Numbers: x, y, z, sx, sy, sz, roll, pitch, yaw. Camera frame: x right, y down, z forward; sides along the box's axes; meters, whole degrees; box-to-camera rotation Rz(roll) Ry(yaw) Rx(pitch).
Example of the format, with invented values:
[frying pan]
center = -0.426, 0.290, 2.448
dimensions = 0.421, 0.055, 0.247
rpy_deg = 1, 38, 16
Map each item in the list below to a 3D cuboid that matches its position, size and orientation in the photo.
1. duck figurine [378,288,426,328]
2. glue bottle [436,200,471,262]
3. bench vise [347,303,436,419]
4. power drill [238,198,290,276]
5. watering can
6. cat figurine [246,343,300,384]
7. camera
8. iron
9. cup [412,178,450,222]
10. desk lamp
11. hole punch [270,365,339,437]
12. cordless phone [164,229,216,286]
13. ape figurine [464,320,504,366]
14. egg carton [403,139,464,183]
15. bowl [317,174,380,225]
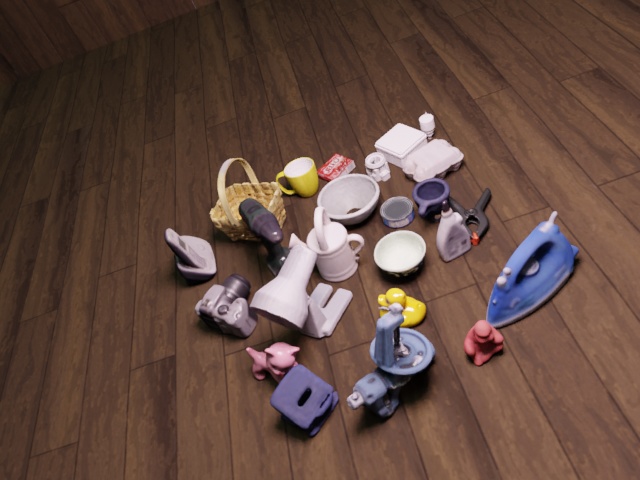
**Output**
[duck figurine]
center = 0.175, 0.140, 1.245
dimensions = 0.104, 0.086, 0.077
rpy_deg = 0, 49, 23
[glue bottle]
center = 0.294, -0.027, 1.293
dimensions = 0.078, 0.173, 0.037
rpy_deg = -28, 44, -4
[bench vise]
center = 0.135, 0.231, 1.080
dimensions = 0.121, 0.220, 0.208
rpy_deg = 13, 55, 32
[power drill]
center = -0.120, -0.002, 1.413
dimensions = 0.076, 0.209, 0.228
rpy_deg = -34, 45, -10
[watering can]
center = 0.012, 0.007, 1.361
dimensions = 0.173, 0.194, 0.100
rpy_deg = -23, 44, 1
[cat figurine]
center = -0.100, 0.255, 1.227
dimensions = 0.127, 0.118, 0.067
rpy_deg = 6, 51, 27
[camera]
center = -0.217, 0.148, 1.388
dimensions = 0.142, 0.101, 0.137
rpy_deg = 11, 54, 30
[iron]
center = 0.421, 0.060, 1.181
dimensions = 0.259, 0.142, 0.118
rpy_deg = -43, 47, -19
[cup]
center = 0.274, -0.081, 1.408
dimensions = 0.091, 0.095, 0.118
rpy_deg = 9, 53, 29
[desk lamp]
center = -0.042, 0.126, 1.256
dimensions = 0.117, 0.214, 0.203
rpy_deg = 13, 55, 32
[hole punch]
center = -0.030, 0.321, 1.155
dimensions = 0.100, 0.091, 0.109
rpy_deg = 18, 58, 35
[cordless phone]
center = -0.353, 0.016, 1.508
dimensions = 0.094, 0.185, 0.147
rpy_deg = -26, 44, -2
[ape figurine]
center = 0.321, 0.193, 1.131
dimensions = 0.077, 0.092, 0.076
rpy_deg = -4, 47, 19
[egg carton]
center = 0.301, -0.206, 1.534
dimensions = 0.150, 0.070, 0.107
rpy_deg = -33, 45, -9
[bowl]
center = 0.081, -0.094, 1.514
dimensions = 0.167, 0.075, 0.167
rpy_deg = -11, 45, 12
